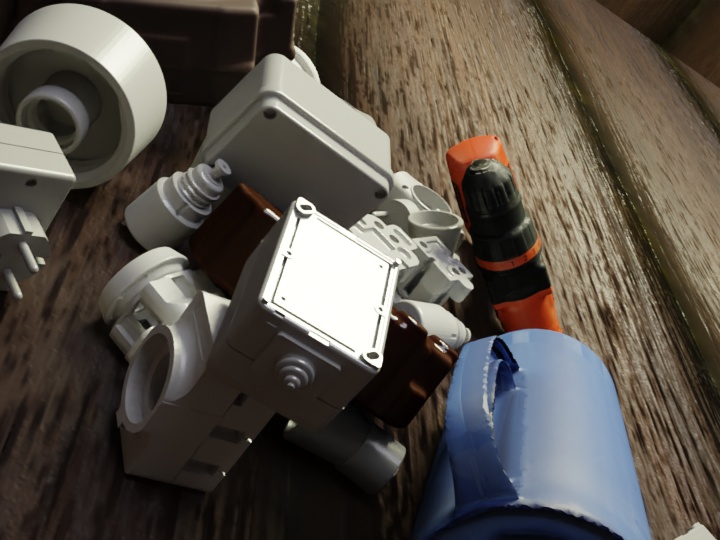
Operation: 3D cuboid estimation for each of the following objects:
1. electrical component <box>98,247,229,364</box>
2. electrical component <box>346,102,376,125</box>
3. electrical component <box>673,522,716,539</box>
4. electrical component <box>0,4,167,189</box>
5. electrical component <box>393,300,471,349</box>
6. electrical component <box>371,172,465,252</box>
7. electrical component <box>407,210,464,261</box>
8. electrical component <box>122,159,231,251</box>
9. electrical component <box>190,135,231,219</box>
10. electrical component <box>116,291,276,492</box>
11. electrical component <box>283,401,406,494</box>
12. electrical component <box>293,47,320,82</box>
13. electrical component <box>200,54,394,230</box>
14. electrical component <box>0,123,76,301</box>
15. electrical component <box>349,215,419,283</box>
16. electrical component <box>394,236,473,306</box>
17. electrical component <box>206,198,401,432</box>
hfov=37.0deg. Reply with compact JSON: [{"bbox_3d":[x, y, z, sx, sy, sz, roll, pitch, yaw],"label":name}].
[{"bbox_3d":[-0.107,0.025,0.598,0.057,0.058,0.078,48,27,13],"label":"electrical component"},{"bbox_3d":[-0.017,-0.113,0.951,0.077,0.044,0.079,8,39,-46],"label":"electrical component"},{"bbox_3d":[0.193,0.201,0.647,0.062,0.096,0.061,-1,46,-53],"label":"electrical component"},{"bbox_3d":[-0.180,-0.101,0.659,0.108,0.108,0.060,33,33,-11],"label":"electrical component"},{"bbox_3d":[0.052,0.045,0.786,0.078,0.040,0.040,10,37,-44],"label":"electrical component"},{"bbox_3d":[0.039,-0.042,0.906,0.077,0.044,0.079,49,28,21],"label":"electrical component"},{"bbox_3d":[0.058,-0.015,0.860,0.045,0.055,0.045,2,23,-1],"label":"electrical component"},{"bbox_3d":[-0.114,-0.043,0.683,0.040,0.078,0.040,44,22,-23],"label":"electrical component"},{"bbox_3d":[-0.076,-0.058,0.764,0.099,0.064,0.099,30,28,-17],"label":"electrical component"},{"bbox_3d":[-0.081,0.061,0.535,0.056,0.089,0.050,21,31,-32],"label":"electrical component"},{"bbox_3d":[-0.006,0.099,0.625,0.065,0.044,0.044,40,26,-7],"label":"electrical component"},{"bbox_3d":[-0.077,-0.147,0.890,0.080,0.080,0.051,41,32,5],"label":"electrical component"},{"bbox_3d":[-0.040,-0.076,0.713,0.113,0.078,0.057,34,35,-28],"label":"electrical component"},{"bbox_3d":[-0.181,-0.019,0.544,0.047,0.083,0.075,7,40,-47],"label":"electrical component"},{"bbox_3d":[0.000,0.000,0.774,0.058,0.057,0.078,46,27,16],"label":"electrical component"},{"bbox_3d":[0.047,0.010,0.818,0.066,0.055,0.048,48,28,20],"label":"electrical component"},{"bbox_3d":[-0.027,0.026,0.491,0.062,0.061,0.096,32,36,-14],"label":"electrical component"}]
